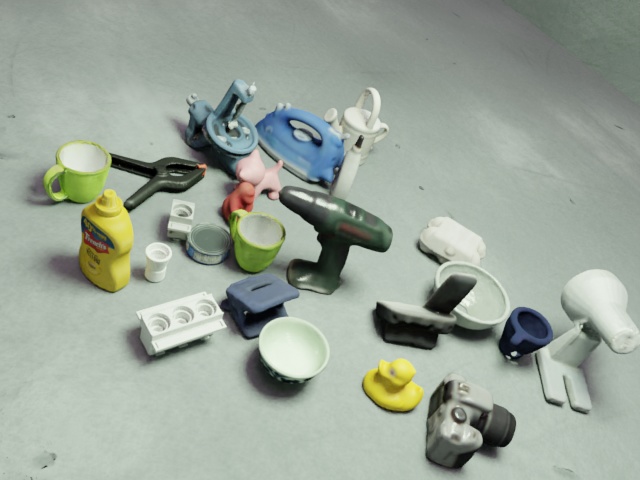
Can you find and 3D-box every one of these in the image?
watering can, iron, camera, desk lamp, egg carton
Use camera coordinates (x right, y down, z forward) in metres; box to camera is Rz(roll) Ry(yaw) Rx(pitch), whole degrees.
[{"bbox_3d":[0.095,-0.288,1.429,0.173,0.194,0.100,-18,56,-37],"label":"watering can"},{"bbox_3d":[-0.046,-0.251,1.365,0.258,0.141,0.119,33,42,10],"label":"iron"},{"bbox_3d":[0.260,0.306,0.963,0.137,0.101,0.143,23,41,-2],"label":"camera"},{"bbox_3d":[0.528,0.192,1.122,0.118,0.213,0.203,17,42,-8],"label":"desk lamp"},{"bbox_3d":[0.303,0.013,1.310,0.150,0.069,0.107,33,42,9],"label":"egg carton"}]

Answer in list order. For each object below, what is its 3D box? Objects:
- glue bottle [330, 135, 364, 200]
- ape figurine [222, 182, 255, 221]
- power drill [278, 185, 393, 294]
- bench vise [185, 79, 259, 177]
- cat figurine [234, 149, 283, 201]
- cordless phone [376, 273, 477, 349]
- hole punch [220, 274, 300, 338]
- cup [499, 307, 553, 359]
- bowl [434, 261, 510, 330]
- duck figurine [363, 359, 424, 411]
[{"bbox_3d":[0.067,-0.170,1.309,0.037,0.173,0.078,14,42,-11],"label":"glue bottle"},{"bbox_3d":[-0.158,-0.077,1.169,0.076,0.092,0.078,34,42,11],"label":"ape figurine"},{"bbox_3d":[0.010,0.004,1.076,0.230,0.208,0.075,12,43,-13],"label":"power drill"},{"bbox_3d":[-0.217,-0.267,1.241,0.207,0.219,0.122,28,41,5],"label":"bench vise"},{"bbox_3d":[-0.133,-0.141,1.228,0.128,0.117,0.067,-16,55,-36],"label":"cat figurine"},{"bbox_3d":[0.197,0.112,1.071,0.148,0.185,0.094,9,44,-17],"label":"cordless phone"},{"bbox_3d":[-0.106,0.102,1.009,0.109,0.091,0.101,-18,56,-38],"label":"hole punch"},{"bbox_3d":[0.394,0.200,1.140,0.118,0.095,0.091,-25,61,-41],"label":"cup"},{"bbox_3d":[0.302,0.127,1.188,0.168,0.074,0.167,13,43,-12],"label":"bowl"},{"bbox_3d":[0.135,0.241,0.983,0.104,0.086,0.077,24,41,0],"label":"duck figurine"}]
